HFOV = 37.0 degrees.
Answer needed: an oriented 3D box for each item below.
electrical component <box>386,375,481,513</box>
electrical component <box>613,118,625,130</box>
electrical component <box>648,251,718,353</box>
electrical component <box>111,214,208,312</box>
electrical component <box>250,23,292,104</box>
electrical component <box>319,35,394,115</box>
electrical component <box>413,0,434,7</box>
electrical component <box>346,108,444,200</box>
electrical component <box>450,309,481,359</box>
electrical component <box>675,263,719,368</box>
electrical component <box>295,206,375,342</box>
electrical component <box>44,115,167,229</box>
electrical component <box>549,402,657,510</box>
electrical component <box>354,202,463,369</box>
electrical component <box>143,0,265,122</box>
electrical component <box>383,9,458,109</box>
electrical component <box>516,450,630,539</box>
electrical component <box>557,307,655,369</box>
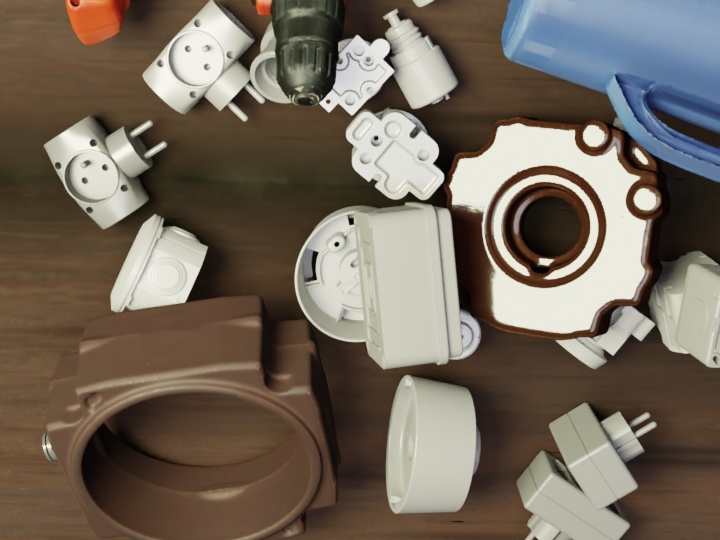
[{"bbox_3d":[0.061,0.140,0.851,0.060,0.108,0.108,7,105,-9],"label":"electrical component"},{"bbox_3d":[0.204,-0.084,0.825,0.044,0.044,0.065,15,100,-5],"label":"electrical component"},{"bbox_3d":[0.256,0.027,0.829,0.050,0.089,0.055,-14,105,3],"label":"electrical component"},{"bbox_3d":[-0.155,0.002,0.823,0.051,0.080,0.080,25,103,-13],"label":"electrical component"},{"bbox_3d":[-0.053,-0.156,0.787,0.045,0.055,0.045,7,136,7],"label":"electrical component"},{"bbox_3d":[-0.004,-0.146,0.797,0.048,0.055,0.066,43,100,-11],"label":"electrical component"},{"bbox_3d":[0.049,-0.224,0.778,0.055,0.055,0.047,-36,106,8],"label":"electrical component"},{"bbox_3d":[0.026,-0.090,0.811,0.078,0.057,0.058,38,101,-10],"label":"electrical component"},{"bbox_3d":[0.075,0.050,0.843,0.040,0.078,0.040,0,90,-1],"label":"electrical component"},{"bbox_3d":[0.278,0.032,0.755,0.096,0.061,0.061,4,105,-11],"label":"electrical component"},{"bbox_3d":[0.000,0.000,0.831,0.099,0.064,0.099,0,105,-1],"label":"electrical component"},{"bbox_3d":[-0.185,-0.083,0.817,0.079,0.044,0.077,-31,103,8],"label":"electrical component"},{"bbox_3d":[0.202,0.138,0.861,0.076,0.083,0.047,-32,103,8],"label":"electrical component"},{"bbox_3d":[0.034,0.010,0.778,0.057,0.078,0.113,-7,97,-9],"label":"electrical component"},{"bbox_3d":[-0.107,-0.146,0.801,0.079,0.044,0.077,43,100,-12],"label":"electrical component"},{"bbox_3d":[0.041,-0.157,0.802,0.040,0.040,0.078,-29,103,7],"label":"electrical component"},{"bbox_3d":[0.166,0.209,0.899,0.083,0.047,0.075,34,102,-9],"label":"electrical component"},{"bbox_3d":[0.183,0.040,0.849,0.078,0.058,0.057,36,99,-9],"label":"electrical component"}]
